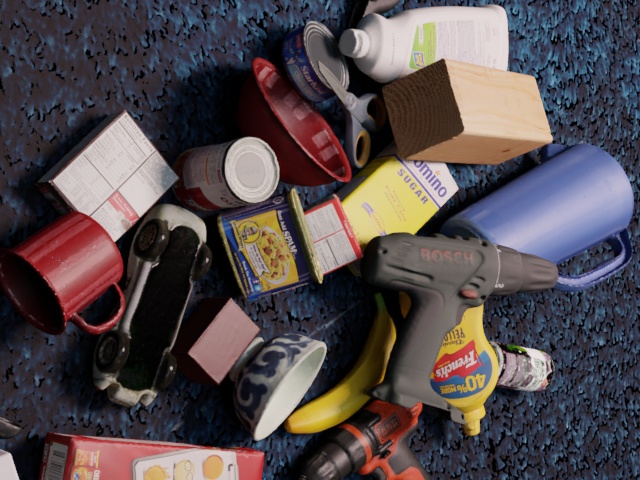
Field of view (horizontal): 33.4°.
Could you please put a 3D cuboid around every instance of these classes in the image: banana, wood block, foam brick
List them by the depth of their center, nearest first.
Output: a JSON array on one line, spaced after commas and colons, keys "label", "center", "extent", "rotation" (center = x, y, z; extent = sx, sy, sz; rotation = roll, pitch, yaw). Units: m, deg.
[{"label": "foam brick", "center": [-0.110, 0.103, 1.083], "extent": [0.051, 0.053, 0.078], "rotation": [51, 61, -24]}, {"label": "banana", "center": [0.035, 0.153, 1.201], "extent": [0.069, 0.037, 0.197], "rotation": [40, 62, -7]}, {"label": "wood block", "center": [0.176, -0.145, 1.248], "extent": [0.205, 0.091, 0.090], "rotation": [-2, 74, -51]}]

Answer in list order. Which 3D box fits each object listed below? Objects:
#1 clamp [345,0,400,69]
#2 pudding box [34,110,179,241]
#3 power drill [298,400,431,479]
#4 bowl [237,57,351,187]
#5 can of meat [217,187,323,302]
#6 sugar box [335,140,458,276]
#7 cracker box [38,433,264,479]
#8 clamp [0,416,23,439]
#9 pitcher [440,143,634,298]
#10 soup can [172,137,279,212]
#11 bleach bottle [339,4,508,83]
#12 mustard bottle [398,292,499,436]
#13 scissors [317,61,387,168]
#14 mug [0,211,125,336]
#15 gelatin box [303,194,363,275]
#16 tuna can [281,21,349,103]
[{"label": "clamp", "center": [0.052, -0.278, 1.237], "extent": [0.171, 0.039, 0.120], "rotation": [-35, 118, -30]}, {"label": "pudding box", "center": [-0.204, -0.057, 1.031], "extent": [0.090, 0.039, 0.113], "rotation": [53, 58, -21]}, {"label": "power drill", "center": [0.072, 0.281, 1.205], "extent": [0.184, 0.057, 0.187], "rotation": [-33, 107, -34]}, {"label": "bowl", "center": [-0.037, -0.111, 1.118], "extent": [0.162, 0.055, 0.162], "rotation": [47, 18, -20]}, {"label": "can of meat", "center": [-0.052, 0.006, 1.106], "extent": [0.084, 0.057, 0.102], "rotation": [-17, 99, 5]}, {"label": "sugar box", "center": [0.081, -0.046, 1.238], "extent": [0.176, 0.048, 0.093], "rotation": [-43, 112, -29]}, {"label": "cracker box", "center": [-0.167, 0.274, 1.019], "extent": [0.213, 0.072, 0.164], "rotation": [13, 80, -37]}, {"label": "clamp", "center": [-0.355, 0.121, 0.908], "extent": [0.209, 0.036, 0.164], "rotation": [-20, 104, -32]}, {"label": "pitcher", "center": [0.272, -0.013, 1.325], "extent": [0.242, 0.149, 0.145], "rotation": [-26, 121, -32]}, {"label": "soup can", "center": [-0.096, -0.066, 1.072], "extent": [0.068, 0.102, 0.068], "rotation": [3, 85, -38]}, {"label": "bleach bottle", "center": [0.120, -0.233, 1.249], "extent": [0.250, 0.068, 0.102], "rotation": [-6, 95, -43]}, {"label": "mustard bottle", "center": [0.159, 0.140, 1.264], "extent": [0.096, 0.058, 0.191], "rotation": [-14, 99, 3]}, {"label": "scissors", "center": [0.028, -0.131, 1.168], "extent": [0.201, 0.016, 0.096], "rotation": [4, 101, -66]}, {"label": "mug", "center": [-0.226, 0.035, 0.971], "extent": [0.117, 0.093, 0.081], "rotation": [44, 53, 8]}, {"label": "gelatin box", "center": [-0.008, 0.001, 1.155], "extent": [0.089, 0.030, 0.073], "rotation": [-25, 104, 1]}, {"label": "tuna can", "center": [-0.005, -0.194, 1.170], "extent": [0.086, 0.034, 0.086], "rotation": [37, 42, -43]}]
